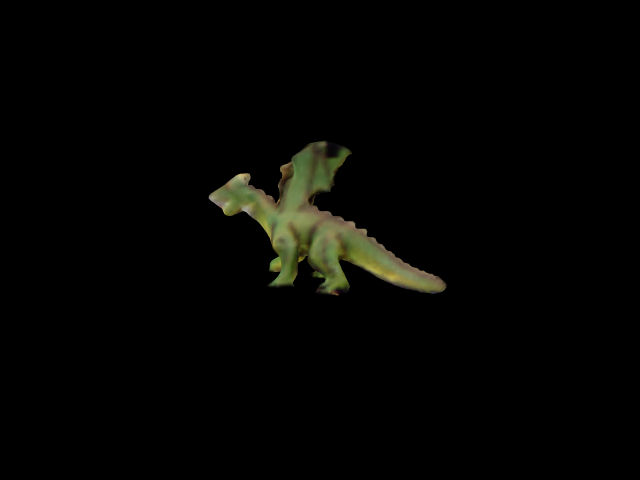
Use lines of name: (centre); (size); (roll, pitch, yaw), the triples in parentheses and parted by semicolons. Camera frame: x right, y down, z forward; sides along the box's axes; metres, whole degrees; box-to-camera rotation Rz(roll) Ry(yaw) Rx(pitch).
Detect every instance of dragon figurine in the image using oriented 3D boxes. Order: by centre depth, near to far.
dragon figurine: (0.003, -0.043, 0.850); (0.410, 0.242, 0.123); (2, 4, 20)
